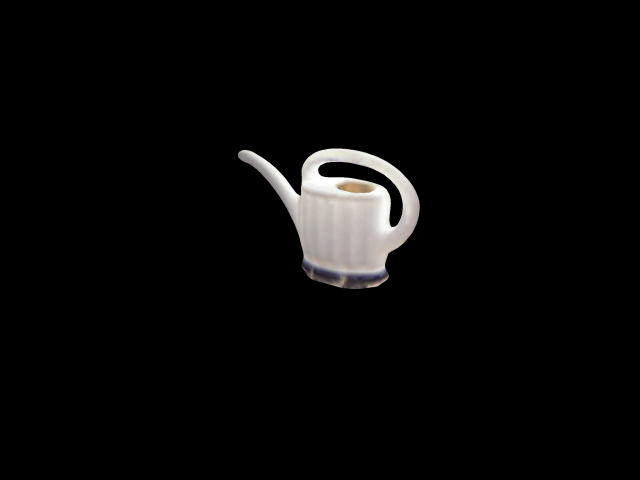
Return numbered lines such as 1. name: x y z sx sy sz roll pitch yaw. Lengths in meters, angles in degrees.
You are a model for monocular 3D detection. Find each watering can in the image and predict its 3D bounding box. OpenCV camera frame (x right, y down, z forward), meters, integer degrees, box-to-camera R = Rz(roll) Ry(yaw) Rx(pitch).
1. watering can: 0.003 -0.043 0.850 0.349 0.221 0.105 12 20 34
